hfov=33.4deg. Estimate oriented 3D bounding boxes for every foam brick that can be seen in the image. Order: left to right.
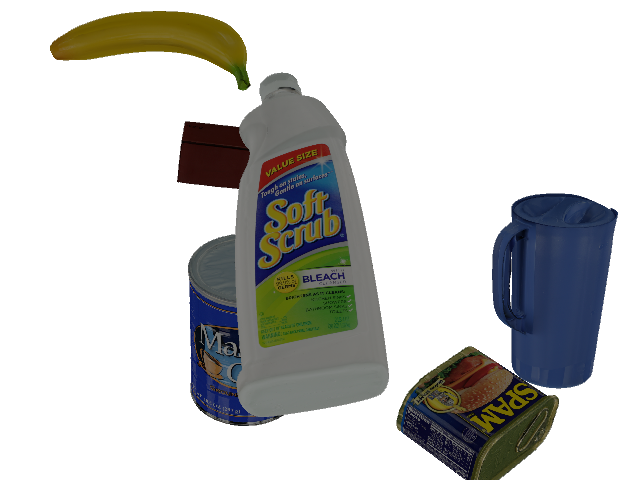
[{"bbox_3d":[-0.114,-0.093,1.166,0.078,0.051,0.053,6,30,-6],"label":"foam brick"}]

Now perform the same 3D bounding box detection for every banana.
[{"bbox_3d":[-0.147,-0.181,0.967,0.198,0.037,0.069,10,46,16],"label":"banana"}]

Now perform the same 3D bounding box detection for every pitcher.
[{"bbox_3d":[0.303,0.069,1.402,0.149,0.243,0.145,5,21,13],"label":"pitcher"}]

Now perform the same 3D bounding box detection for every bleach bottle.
[{"bbox_3d":[-0.021,-0.009,0.746,0.102,0.251,0.068,-9,-29,-1],"label":"bleach bottle"}]

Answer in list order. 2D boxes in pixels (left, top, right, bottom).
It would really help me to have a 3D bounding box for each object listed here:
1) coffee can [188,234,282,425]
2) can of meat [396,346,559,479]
[{"bbox_3d":[-0.066,0.080,0.955,0.103,0.140,0.103,3,34,-2],"label":"coffee can"},{"bbox_3d":[0.123,0.137,0.841,0.084,0.057,0.101,33,42,33],"label":"can of meat"}]
